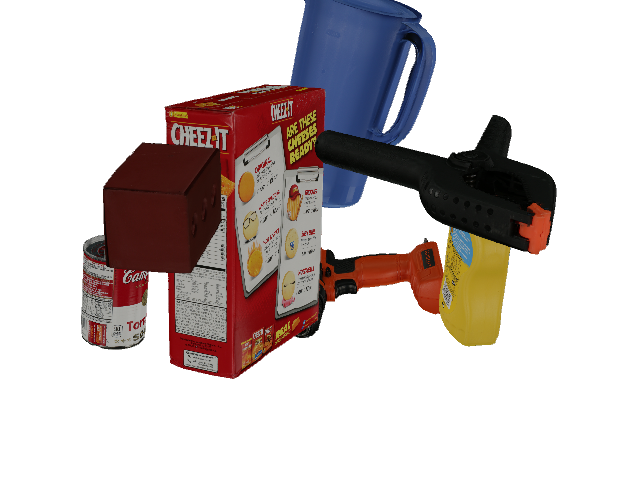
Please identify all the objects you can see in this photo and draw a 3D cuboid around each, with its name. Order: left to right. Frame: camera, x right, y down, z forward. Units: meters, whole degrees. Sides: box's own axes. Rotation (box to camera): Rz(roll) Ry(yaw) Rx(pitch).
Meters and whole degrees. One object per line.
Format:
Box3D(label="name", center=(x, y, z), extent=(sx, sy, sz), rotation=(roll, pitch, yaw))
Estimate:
Box3D(label="soup can", center=(-0.212, 0.053, 1.102), extent=(0.068, 0.102, 0.068), rotation=(6, 21, -2))
Box3D(label="foam brick", center=(-0.093, -0.021, 0.642), extent=(0.051, 0.053, 0.078), rotation=(6, 27, 7))
Box3D(label="cracker box", center=(-0.061, -0.014, 0.888), extent=(0.072, 0.214, 0.164), rotation=(8, 16, 24))
Box3D(label="pitcher", center=(0.031, -0.161, 1.227), extent=(0.145, 0.243, 0.149), rotation=(10, 22, -11))
Box3D(label="power drill", center=(0.049, 0.053, 1.238), extent=(0.187, 0.057, 0.184), rotation=(-1, 28, 2))
Box3D(label="clamp", center=(0.094, -0.045, 0.760), extent=(0.164, 0.036, 0.210), rotation=(-5, 26, -12))
Box3D(label="mustard bottle", center=(0.152, 0.001, 1.026), extent=(0.058, 0.192, 0.096), rotation=(-2, 35, -5))
